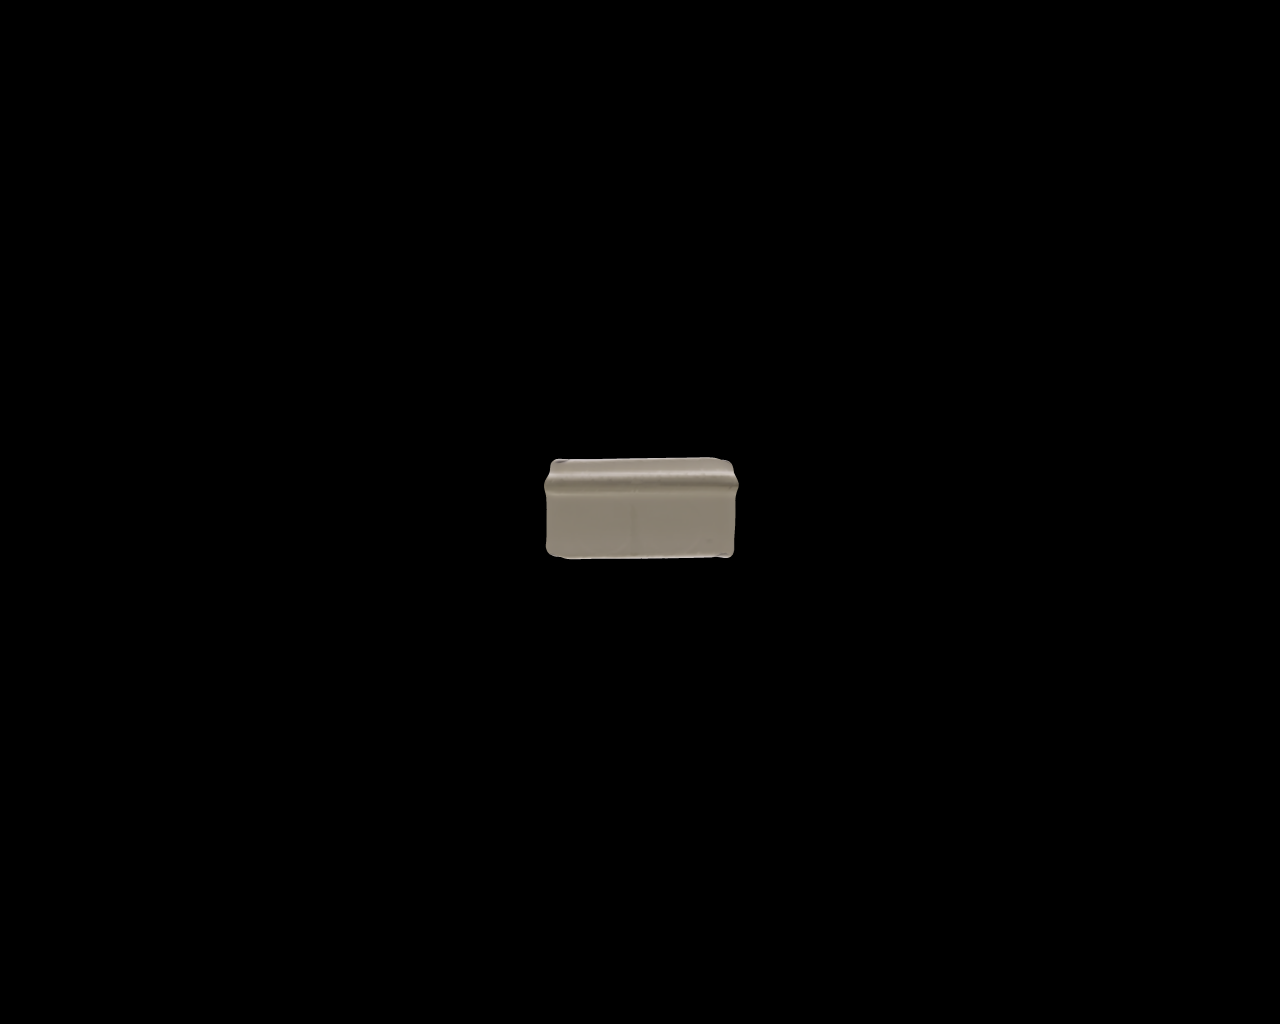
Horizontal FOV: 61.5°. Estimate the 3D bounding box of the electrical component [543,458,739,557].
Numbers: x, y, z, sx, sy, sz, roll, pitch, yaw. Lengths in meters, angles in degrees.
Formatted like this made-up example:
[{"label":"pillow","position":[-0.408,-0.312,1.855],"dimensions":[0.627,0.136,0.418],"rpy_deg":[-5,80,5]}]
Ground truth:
[{"label":"electrical component","position":[0.001,-0.003,0.650],"dimensions":[0.113,0.057,0.078],"rpy_deg":[0,0,0]}]
